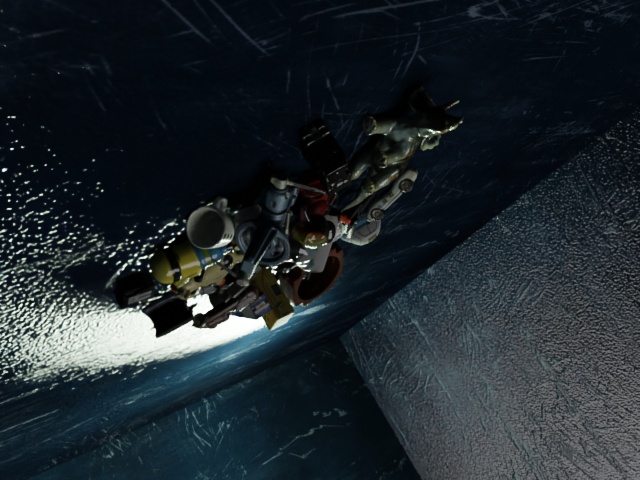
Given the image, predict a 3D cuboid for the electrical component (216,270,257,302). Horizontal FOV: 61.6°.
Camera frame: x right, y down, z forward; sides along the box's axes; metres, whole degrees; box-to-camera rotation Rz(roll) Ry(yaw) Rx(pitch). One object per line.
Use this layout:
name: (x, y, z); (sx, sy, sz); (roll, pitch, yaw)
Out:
electrical component: (-0.212, 0.111, 1.358); (0.102, 0.045, 0.078); (-42, 178, 1)

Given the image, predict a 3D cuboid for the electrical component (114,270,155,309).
electrical component: (-0.397, 0.104, 1.207); (0.119, 0.048, 0.075); (-17, 159, -35)

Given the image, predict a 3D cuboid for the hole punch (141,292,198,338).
hole punch: (-0.397, 0.182, 1.400); (0.142, 0.092, 0.116); (-31, -167, -10)

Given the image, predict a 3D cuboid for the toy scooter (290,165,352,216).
toy scooter: (-0.016, -0.106, 1.222); (0.135, 0.075, 0.183); (-16, 155, -41)

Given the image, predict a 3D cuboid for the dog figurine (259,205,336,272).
dog figurine: (-0.065, -0.005, 1.232); (0.192, 0.108, 0.219); (0, 162, -6)

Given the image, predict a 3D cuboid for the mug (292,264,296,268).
mug: (-0.109, 0.032, 1.406); (0.107, 0.109, 0.081); (-34, -176, 17)

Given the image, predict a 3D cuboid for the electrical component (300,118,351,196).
electrical component: (0.011, -0.155, 1.058); (0.058, 0.115, 0.134); (-28, 161, -5)

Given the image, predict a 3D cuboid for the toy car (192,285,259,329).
toy car: (-0.251, 0.188, 1.443); (0.202, 0.053, 0.089); (-33, 163, 5)

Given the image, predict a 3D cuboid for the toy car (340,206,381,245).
toy car: (0.126, -0.038, 1.624); (0.162, 0.103, 0.109); (-26, 164, -12)

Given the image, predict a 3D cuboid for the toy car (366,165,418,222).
toy car: (0.198, -0.129, 1.520); (0.201, 0.056, 0.073); (-45, -172, 23)

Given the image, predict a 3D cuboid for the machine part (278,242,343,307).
machine part: (-0.028, 0.094, 1.658); (0.201, 0.087, 0.201); (-33, 145, -25)

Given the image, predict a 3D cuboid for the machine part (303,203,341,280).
machine part: (-0.003, -0.004, 1.407); (0.079, 0.079, 0.243); (-10, 125, -51)

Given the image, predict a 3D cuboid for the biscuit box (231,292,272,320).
biscuit box: (-0.221, 0.193, 1.601); (0.063, 0.059, 0.203); (-33, -165, -30)

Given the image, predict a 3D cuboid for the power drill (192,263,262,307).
power drill: (-0.269, 0.121, 1.449); (0.232, 0.086, 0.207); (-28, 156, -19)

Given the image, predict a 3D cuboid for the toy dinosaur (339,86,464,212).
toy dinosaur: (0.166, -0.200, 1.219); (0.192, 0.131, 0.404); (-23, 168, -25)

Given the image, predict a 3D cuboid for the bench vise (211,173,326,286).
bench vise: (-0.109, -0.013, 1.073); (0.223, 0.129, 0.241); (-56, -173, 44)

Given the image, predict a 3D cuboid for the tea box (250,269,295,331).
tea box: (-0.155, 0.175, 1.622); (0.068, 0.170, 0.098); (-22, 159, -30)

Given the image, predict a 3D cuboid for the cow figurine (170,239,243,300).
cow figurine: (-0.276, 0.075, 1.270); (0.195, 0.085, 0.127); (-42, 159, 21)

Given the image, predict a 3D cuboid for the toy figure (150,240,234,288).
toy figure: (-0.276, 0.031, 1.155); (0.180, 0.082, 0.089); (-23, 151, -10)
